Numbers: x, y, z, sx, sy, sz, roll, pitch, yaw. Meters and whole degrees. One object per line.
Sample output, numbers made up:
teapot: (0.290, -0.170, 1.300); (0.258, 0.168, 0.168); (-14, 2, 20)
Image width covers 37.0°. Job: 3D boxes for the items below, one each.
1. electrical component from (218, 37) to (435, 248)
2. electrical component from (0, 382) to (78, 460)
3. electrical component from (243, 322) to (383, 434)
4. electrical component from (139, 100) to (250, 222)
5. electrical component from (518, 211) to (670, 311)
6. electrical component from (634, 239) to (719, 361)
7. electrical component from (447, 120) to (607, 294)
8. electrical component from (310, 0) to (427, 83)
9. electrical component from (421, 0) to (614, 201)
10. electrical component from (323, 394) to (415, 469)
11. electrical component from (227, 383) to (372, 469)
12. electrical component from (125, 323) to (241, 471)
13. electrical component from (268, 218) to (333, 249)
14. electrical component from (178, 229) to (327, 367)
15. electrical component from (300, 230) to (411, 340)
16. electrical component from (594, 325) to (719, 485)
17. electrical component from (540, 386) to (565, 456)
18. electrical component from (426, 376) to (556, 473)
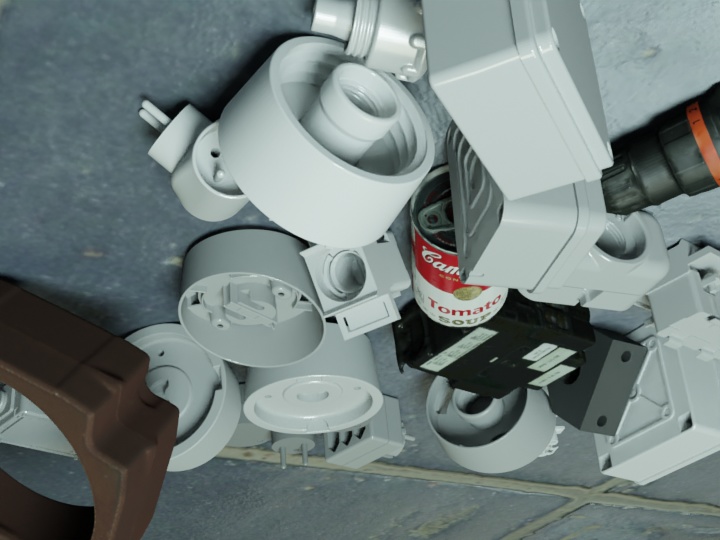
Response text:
electrical component: (-0.012, -0.072, 0.556); (0.108, 0.108, 0.060); (15, 137, -30)
electrical component: (-0.248, 0.103, 0.848); (0.096, 0.061, 0.062); (22, 140, -38)
electrical component: (-0.038, 0.080, 0.843); (0.108, 0.060, 0.108); (-4, 149, -2)
electrical component: (-0.091, -0.066, 0.601); (0.079, 0.044, 0.077); (40, 165, -8)
electrical component: (0.157, -0.012, 0.729); (0.095, 0.053, 0.059); (7, 147, -20)
electrical component: (0.268, 0.030, 0.809); (0.121, 0.063, 0.079); (20, 141, -36)
electrical component: (0.090, -0.052, 0.596); (0.057, 0.113, 0.078); (5, 148, -12)
electrical component: (0.007, -0.121, 0.534); (0.062, 0.048, 0.048); (10, 147, -9)
electrical component: (0.072, -0.107, 0.506); (0.056, 0.108, 0.109); (-16, 148, 21)
electrical component: (0.016, 0.150, 0.982); (0.077, 0.047, 0.066); (21, 140, -37)
electrical component: (-0.058, 0.133, 0.916); (0.138, 0.073, 0.052); (-10, 149, 7)
electrical component: (-0.143, 0.101, 0.823); (0.108, 0.108, 0.060); (-12, 154, 10)
electrical component: (-0.023, -0.052, 0.645); (0.064, 0.042, 0.081); (4, 147, -14)
electrical component: (-0.074, 0.019, 0.732); (0.099, 0.064, 0.099); (-4, 149, -2)
electrical component: (0.000, 0.000, 0.707); (0.042, 0.081, 0.064); (-23, 174, 27)
electrical component: (0.245, 0.107, 0.889); (0.056, 0.108, 0.109); (17, 142, -28)
electrical component: (0.147, 0.132, 0.959); (0.081, 0.063, 0.042); (1, 147, -11)
electrical component: (0.107, 0.118, 0.899); (0.099, 0.099, 0.064); (-17, 141, 18)
